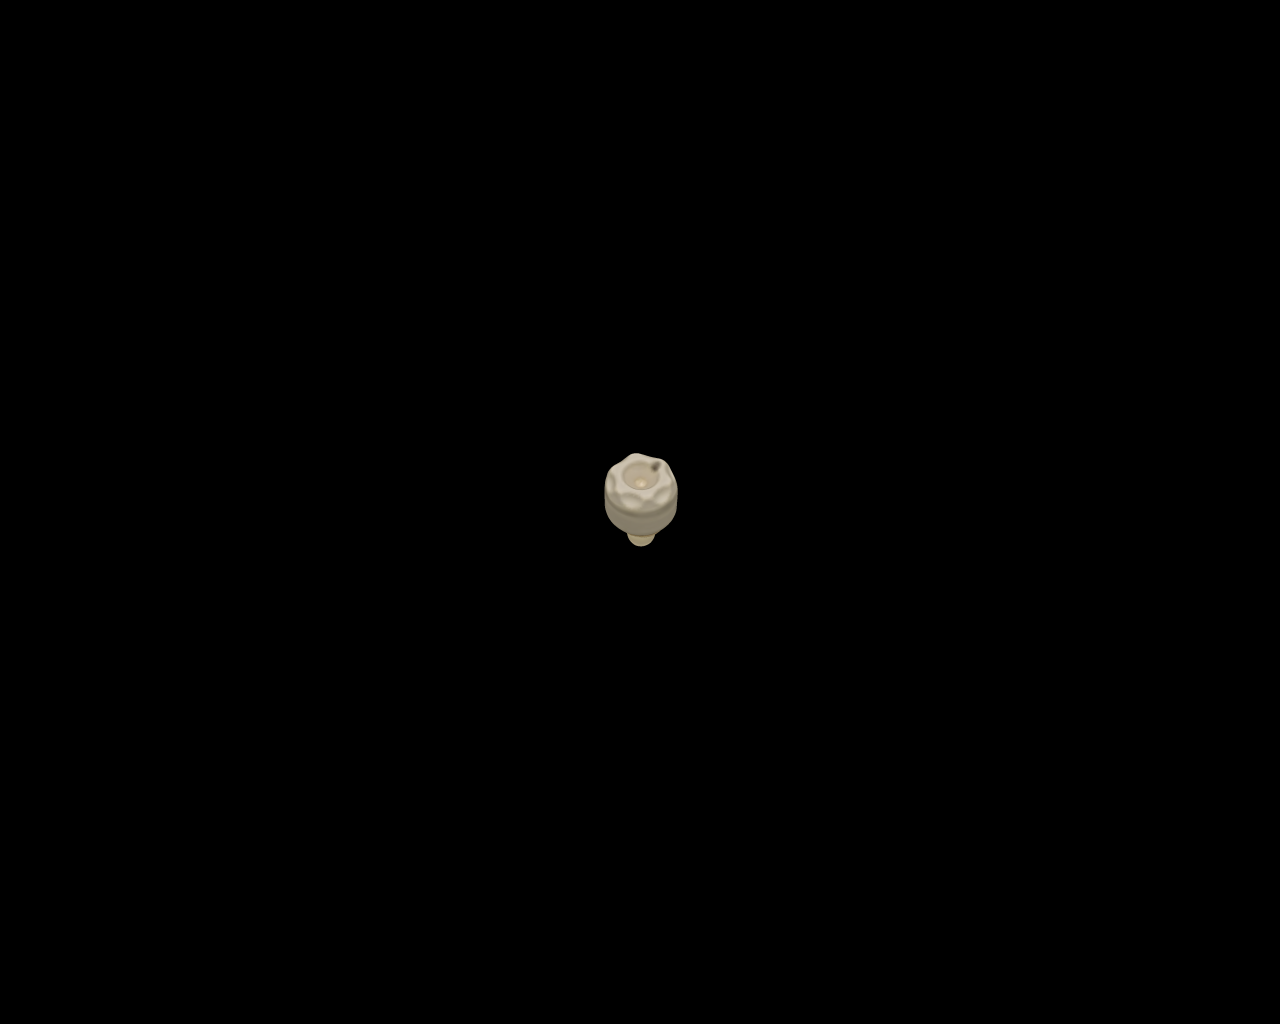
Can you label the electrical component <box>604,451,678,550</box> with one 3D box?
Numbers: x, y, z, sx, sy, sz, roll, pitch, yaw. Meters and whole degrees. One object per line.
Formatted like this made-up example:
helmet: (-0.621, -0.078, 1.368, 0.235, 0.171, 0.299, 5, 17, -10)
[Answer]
electrical component: (0.001, -0.003, 0.650, 0.043, 0.043, 0.062, 0, -40, 0)
